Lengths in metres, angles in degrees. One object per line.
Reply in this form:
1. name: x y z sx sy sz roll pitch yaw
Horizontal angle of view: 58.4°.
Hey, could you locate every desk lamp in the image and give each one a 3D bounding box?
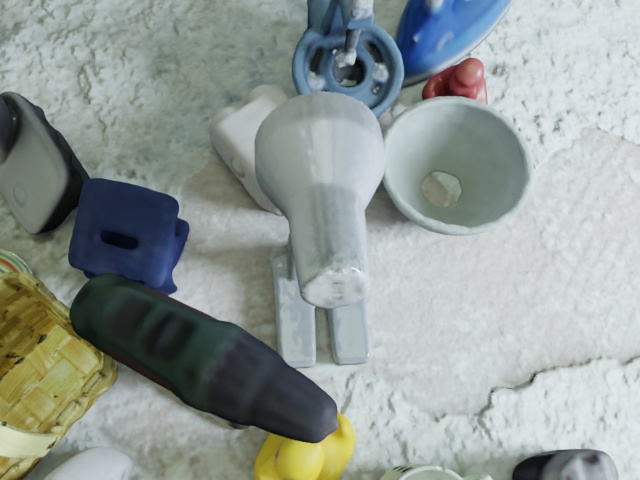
1. desk lamp: 0.005 0.002 0.534 0.118 0.213 0.203 -4 70 -3

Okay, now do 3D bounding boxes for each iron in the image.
1. iron: 0.169 -0.312 0.694 0.118 0.141 0.258 33 72 10

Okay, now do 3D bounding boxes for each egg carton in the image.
1. egg carton: -0.053 -0.102 0.647 0.107 0.069 0.150 -37 75 -14

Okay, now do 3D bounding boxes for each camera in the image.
1. camera: 0.205 0.267 0.503 0.137 0.101 0.143 -9 70 -5

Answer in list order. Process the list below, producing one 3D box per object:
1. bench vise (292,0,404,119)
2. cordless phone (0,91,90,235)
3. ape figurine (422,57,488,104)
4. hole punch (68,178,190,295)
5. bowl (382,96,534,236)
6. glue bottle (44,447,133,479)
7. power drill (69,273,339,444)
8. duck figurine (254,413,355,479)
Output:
1. bench vise: 0.013 -0.221 0.613 0.121 0.220 0.207 -26 72 -11
2. cordless phone: -0.315 -0.101 0.576 0.094 0.185 0.147 -38 75 -14
3. ape figurine: 0.165 -0.178 0.671 0.077 0.092 0.076 40 73 12
4. hole punch: -0.197 0.000 0.593 0.108 0.091 0.101 13 70 3
5. bowl: 0.145 -0.072 0.640 0.167 0.075 0.167 1 70 -2
6. glue bottle: -0.205 0.211 0.470 0.037 0.173 0.078 18 70 5
7. power drill: -0.091 0.110 0.493 0.229 0.208 0.076 25 71 7
8. duck figurine: -0.014 0.198 0.528 0.105 0.086 0.077 -30 73 -12
